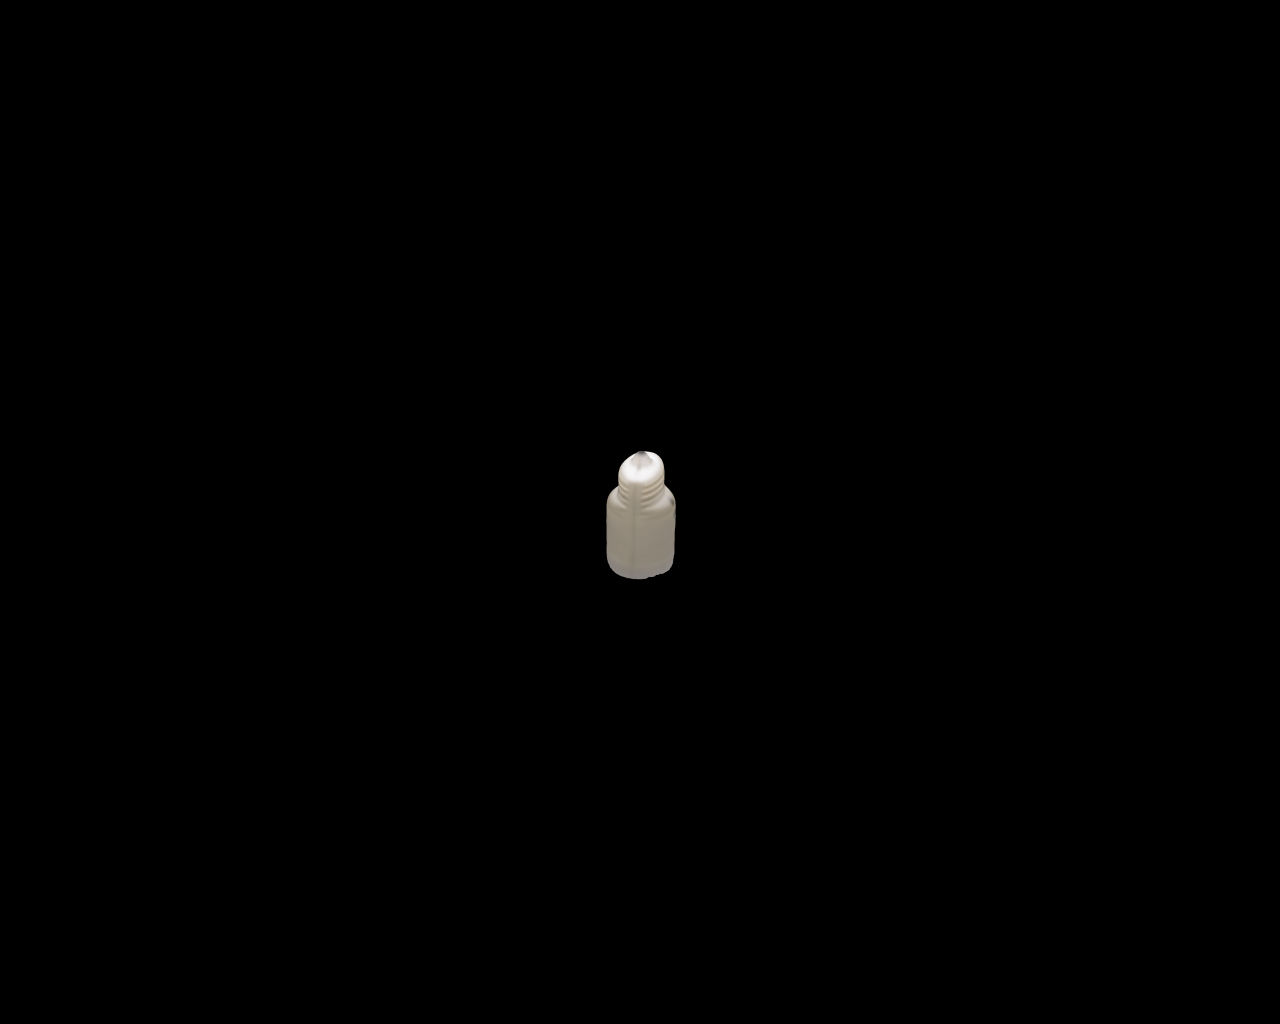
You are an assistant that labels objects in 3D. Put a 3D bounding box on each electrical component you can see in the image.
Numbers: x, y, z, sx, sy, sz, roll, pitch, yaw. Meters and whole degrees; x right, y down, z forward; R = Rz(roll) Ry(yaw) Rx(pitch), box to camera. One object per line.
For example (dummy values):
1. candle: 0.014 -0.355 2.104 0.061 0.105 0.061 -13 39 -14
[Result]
1. electrical component: 0.001 -0.003 0.650 0.043 0.080 0.043 0 31 0
